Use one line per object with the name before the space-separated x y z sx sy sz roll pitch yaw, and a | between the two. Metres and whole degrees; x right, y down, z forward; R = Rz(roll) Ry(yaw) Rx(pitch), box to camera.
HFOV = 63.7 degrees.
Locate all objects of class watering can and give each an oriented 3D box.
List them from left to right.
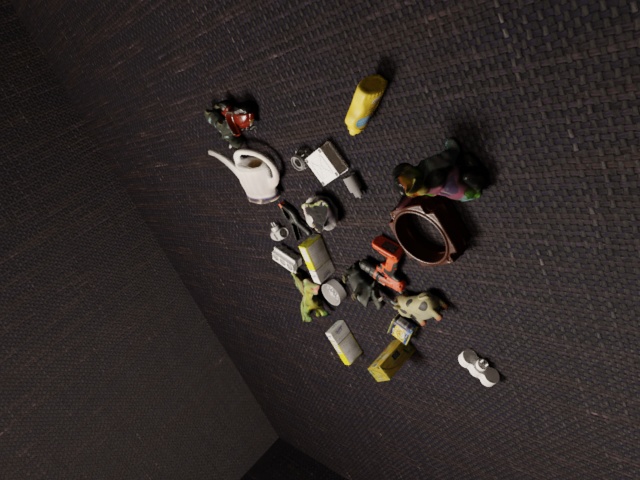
watering can | -0.275 -0.253 1.966 0.349 0.106 0.219 13 134 37

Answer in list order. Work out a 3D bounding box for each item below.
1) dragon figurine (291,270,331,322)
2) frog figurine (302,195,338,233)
dragon figurine | -0.064 0.234 2.249 0.407 0.123 0.243 156 95 -72
frog figurine | 0.006 -0.091 1.811 0.138 0.122 0.159 37 -176 7
